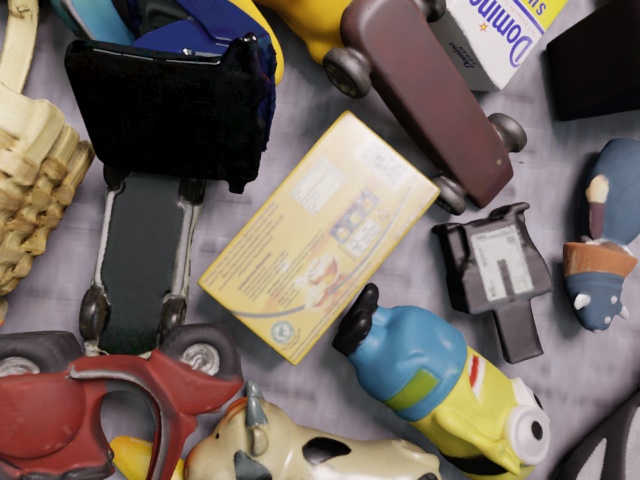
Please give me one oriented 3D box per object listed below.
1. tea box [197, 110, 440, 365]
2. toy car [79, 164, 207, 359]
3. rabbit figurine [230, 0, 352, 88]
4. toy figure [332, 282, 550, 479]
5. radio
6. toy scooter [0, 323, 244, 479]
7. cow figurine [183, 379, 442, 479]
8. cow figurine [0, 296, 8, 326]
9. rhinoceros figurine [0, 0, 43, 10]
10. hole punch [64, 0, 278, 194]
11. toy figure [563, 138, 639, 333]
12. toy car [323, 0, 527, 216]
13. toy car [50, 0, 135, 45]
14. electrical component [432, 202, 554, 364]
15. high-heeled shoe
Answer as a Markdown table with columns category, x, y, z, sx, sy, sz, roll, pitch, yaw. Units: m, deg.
| category | x | y | z | sx | sy | sz | roll | pitch | yaw |
| --- | --- | --- | --- | --- | --- | --- | --- | --- | --- |
| tea box | -0.001 | -0.001 | 0.416 | 0.098 | 0.068 | 0.169 | 42 | 88 | -1 |
| toy car | -0.134 | 0.002 | 0.417 | 0.073 | 0.056 | 0.201 | 9 | 88 | -9 |
| rabbit figurine | -0.046 | -0.196 | 0.385 | 0.173 | 0.122 | 0.162 | 1 | 116 | -36 |
| toy figure | 0.091 | 0.111 | 0.409 | 0.180 | 0.089 | 0.082 | 35 | 62 | -2 |
| radio | 0.311 | -0.152 | 0.406 | 0.230 | 0.131 | 0.073 | -11 | 91 | -3 |
| toy scooter | -0.143 | 0.126 | 0.355 | 0.184 | 0.075 | 0.135 | -1 | 86 | -9 |
| cow figurine | -0.004 | 0.178 | 0.402 | 0.195 | 0.085 | 0.127 | 7 | 87 | -5 |
| cow figurine | -0.305 | 0.004 | 0.403 | 0.167 | 0.068 | 0.098 | 22 | 77 | -4 |
| rhinoceros figurine | -0.238 | -0.278 | 0.412 | 0.112 | 0.073 | 0.190 | 5 | 88 | -1 |
| hole punch | -0.085 | -0.103 | 0.350 | 0.116 | 0.142 | 0.092 | 10 | 56 | -5 |
| toy figure | 0.234 | -0.003 | 0.435 | 0.064 | 0.058 | 0.154 | 17 | 92 | 3 |
| toy car | 0.085 | -0.101 | 0.407 | 0.089 | 0.053 | 0.202 | -50 | 124 | -3 |
| toy car | -0.151 | -0.211 | 0.402 | 0.103 | 0.109 | 0.161 | 17 | 76 | 22 |
| electrical component | 0.144 | 0.034 | 0.432 | 0.075 | 0.048 | 0.119 | -18 | 89 | -3 |
| high-heeled shoe | 0.273 | 0.103 | 0.443 | 0.145 | 0.086 | 0.249 | -4 | 63 | 31 |
